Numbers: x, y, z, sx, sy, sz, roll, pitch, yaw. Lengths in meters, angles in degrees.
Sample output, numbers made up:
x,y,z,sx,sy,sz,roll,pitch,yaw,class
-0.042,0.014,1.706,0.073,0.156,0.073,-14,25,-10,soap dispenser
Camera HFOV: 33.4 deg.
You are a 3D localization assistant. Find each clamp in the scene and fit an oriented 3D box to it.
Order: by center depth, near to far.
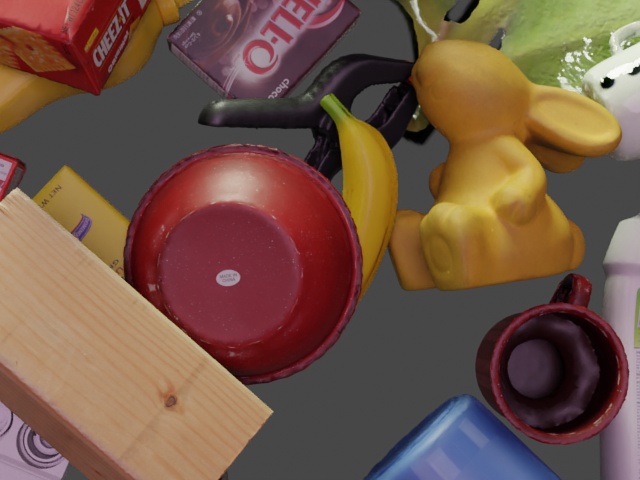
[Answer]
x,y,z,sx,sy,sz,roll,pitch,yaw,class
-0.001,-0.084,0.744,0.171,0.039,0.120,-43,127,-11,clamp

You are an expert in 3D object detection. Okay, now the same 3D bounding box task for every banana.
x,y,z,sx,sy,sz,roll,pitch,yaw,class
0.012,0.003,0.732,0.070,0.037,0.198,22,104,25,banana

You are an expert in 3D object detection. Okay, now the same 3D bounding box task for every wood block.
x,y,z,sx,sy,sz,roll,pitch,yaw,class
-0.143,0.078,0.660,0.206,0.090,0.090,42,63,-1,wood block

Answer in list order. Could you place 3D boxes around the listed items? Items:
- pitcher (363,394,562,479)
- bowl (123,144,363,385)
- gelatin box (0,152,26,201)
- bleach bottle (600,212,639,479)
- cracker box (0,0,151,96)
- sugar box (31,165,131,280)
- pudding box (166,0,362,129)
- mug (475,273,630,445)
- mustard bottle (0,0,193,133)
x,y,z,sx,sy,sz,roll,pitch,yaw,class
0.145,0.217,0.692,0.149,0.145,0.243,-44,83,11,pitcher
-0.054,0.019,0.684,0.162,0.055,0.162,0,95,5,bowl
-0.258,-0.027,0.748,0.073,0.030,0.089,21,85,0,gelatin box
0.250,0.084,0.753,0.102,0.068,0.251,3,83,-4,bleach bottle
-0.210,-0.205,0.702,0.214,0.072,0.164,19,69,13,cracker box
-0.140,0.041,0.741,0.176,0.048,0.093,41,85,2,sugar box
-0.040,-0.150,0.765,0.090,0.039,0.113,42,85,-1,pudding box
0.158,0.079,0.737,0.093,0.081,0.117,18,85,-2,mug
-0.175,-0.145,0.746,0.191,0.058,0.096,-23,67,-5,mustard bottle
